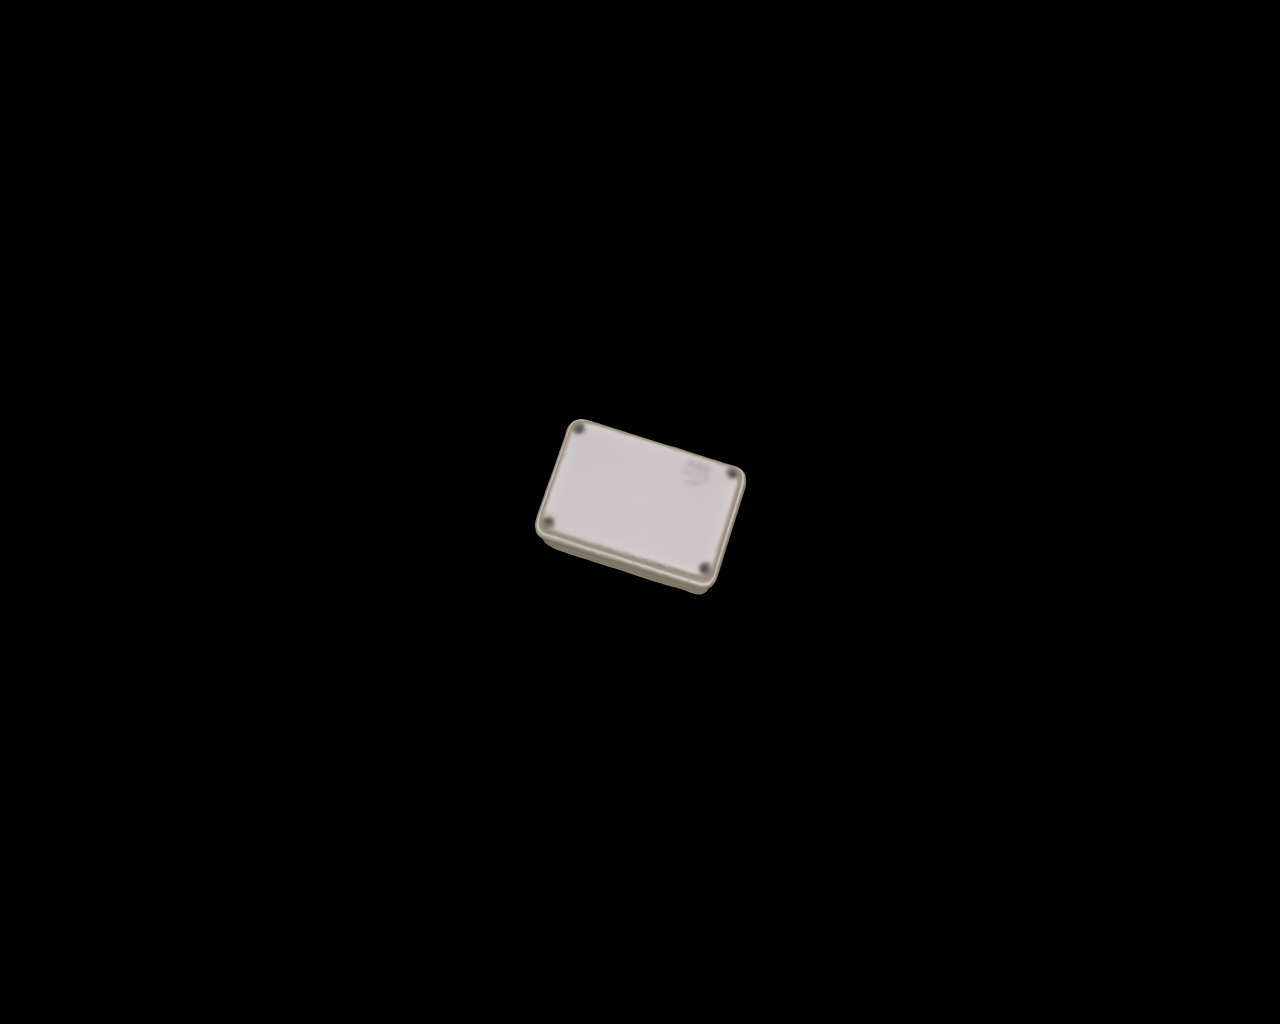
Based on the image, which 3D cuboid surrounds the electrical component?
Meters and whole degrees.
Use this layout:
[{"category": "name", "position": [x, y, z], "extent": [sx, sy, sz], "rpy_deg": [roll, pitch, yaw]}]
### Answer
[{"category": "electrical component", "position": [0.001, -0.003, 0.650], "extent": [0.113, 0.078, 0.057], "rpy_deg": [18, -11, 4]}]
